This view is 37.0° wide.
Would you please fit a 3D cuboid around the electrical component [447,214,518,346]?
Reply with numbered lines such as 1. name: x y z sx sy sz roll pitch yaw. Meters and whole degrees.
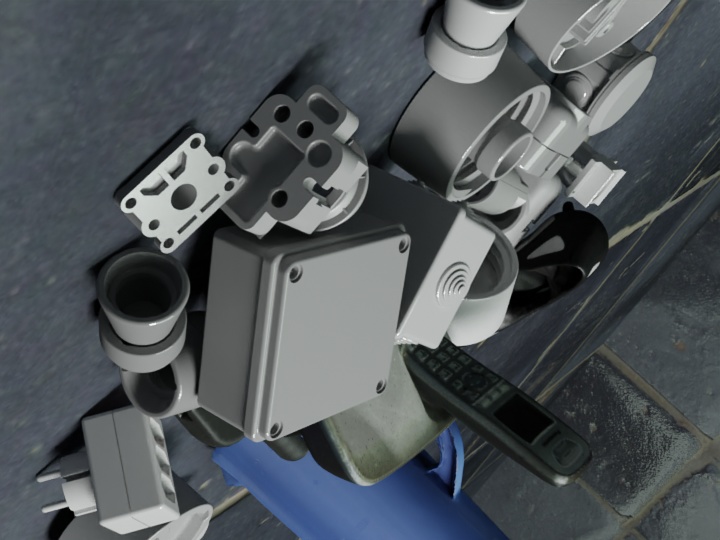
1. electrical component: 0.069 -0.003 0.822 0.108 0.108 0.060 -33 153 -38

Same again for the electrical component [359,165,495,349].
1. electrical component: 0.027 -0.007 0.680 0.048 0.100 0.099 25 94 -48

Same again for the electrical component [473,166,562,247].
1. electrical component: 0.120 -0.055 0.909 0.095 0.054 0.059 -50 163 14

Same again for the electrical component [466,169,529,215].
1. electrical component: 0.102 -0.066 0.839 0.043 0.043 0.081 -50 155 13

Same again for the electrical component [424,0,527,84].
1. electrical component: 0.062 -0.136 0.591 0.045 0.045 0.055 -35 161 -33

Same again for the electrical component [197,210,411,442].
1. electrical component: -0.031 0.026 0.601 0.109 0.056 0.108 -16 121 -48

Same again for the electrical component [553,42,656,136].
1. electrical component: 0.197 -0.153 0.874 0.080 0.051 0.080 -41 163 -16

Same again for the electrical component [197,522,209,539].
1. electrical component: -0.151 0.202 0.862 0.045 0.045 0.055 -49 164 10

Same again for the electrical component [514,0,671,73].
1. electrical component: 0.150 -0.171 0.690 0.099 0.064 0.099 -42 163 -16

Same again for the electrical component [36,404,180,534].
1. electrical component: -0.156 0.125 0.649 0.077 0.065 0.047 -15 160 -3

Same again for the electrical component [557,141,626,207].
1. electrical component: 0.209 -0.096 1.014 0.042 0.064 0.081 -52 162 21

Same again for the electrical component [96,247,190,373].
1. electrical component: -0.109 0.021 0.541 0.045 0.045 0.055 -37 162 -29

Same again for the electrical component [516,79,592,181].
1. electrical component: 0.136 -0.110 0.820 0.059 0.054 0.095 -51 163 15

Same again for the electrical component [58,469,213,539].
1. electrical component: -0.164 0.182 0.755 0.108 0.060 0.108 -41 163 -16

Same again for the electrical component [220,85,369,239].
1. electrical component: -0.029 -0.051 0.547 0.078 0.058 0.057 -49 161 7

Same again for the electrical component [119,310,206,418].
1. electrical component: -0.104 0.055 0.617 0.047 0.055 0.055 -17 147 -52

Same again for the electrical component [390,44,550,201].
1. electrical component: 0.079 -0.093 0.707 0.108 0.060 0.108 -42 163 -16
